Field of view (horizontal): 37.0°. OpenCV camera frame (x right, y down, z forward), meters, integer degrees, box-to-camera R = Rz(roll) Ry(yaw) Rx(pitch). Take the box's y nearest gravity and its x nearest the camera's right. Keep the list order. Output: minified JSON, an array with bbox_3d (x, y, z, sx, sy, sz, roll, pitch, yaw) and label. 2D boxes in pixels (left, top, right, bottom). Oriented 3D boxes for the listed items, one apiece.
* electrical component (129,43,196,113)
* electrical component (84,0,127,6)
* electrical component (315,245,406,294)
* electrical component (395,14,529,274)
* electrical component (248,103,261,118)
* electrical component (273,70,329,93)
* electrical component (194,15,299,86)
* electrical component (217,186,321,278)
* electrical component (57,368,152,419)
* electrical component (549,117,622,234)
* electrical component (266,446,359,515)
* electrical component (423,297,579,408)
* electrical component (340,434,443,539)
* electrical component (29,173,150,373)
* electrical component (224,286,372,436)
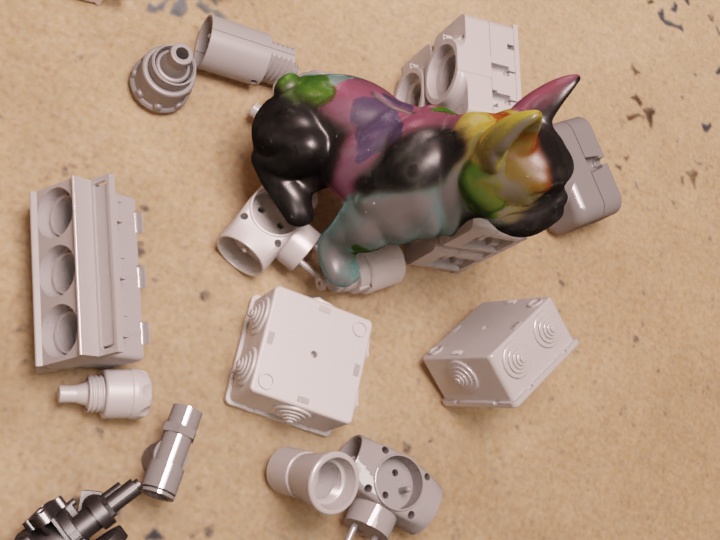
[{"bbox_3d":[-0.144,-0.150,0.813,0.048,0.062,0.048,9,71,-26],"label":"electrical component"},{"bbox_3d":[-0.209,-0.274,0.816,0.079,0.063,0.121,7,71,-26],"label":"electrical component"},{"bbox_3d":[0.000,0.000,0.856,0.078,0.040,0.040,-19,84,-31],"label":"electrical component"},{"bbox_3d":[0.080,-0.103,0.893,0.060,0.105,0.186,8,71,-26],"label":"electrical component"},{"bbox_3d":[-0.062,-0.112,0.861,0.061,0.035,0.035,34,61,-13],"label":"electrical component"},{"bbox_3d":[-0.038,-0.142,0.870,0.078,0.040,0.040,1,73,-47],"label":"electrical component"},{"bbox_3d":[-0.087,-0.171,0.860,0.081,0.043,0.043,14,68,-24],"label":"electrical component"},{"bbox_3d":[-0.057,-0.026,0.829,0.079,0.044,0.077,39,60,-5],"label":"electrical component"},{"bbox_3d":[-0.176,0.085,0.738,0.061,0.035,0.035,3,73,-24],"label":"electrical component"},{"bbox_3d":[0.186,-0.084,0.974,0.059,0.054,0.095,-19,84,-31],"label":"electrical component"},{"bbox_3d":[-0.037,0.148,0.774,0.044,0.065,0.044,0,91,-38],"label":"electrical component"},{"bbox_3d":[0.111,0.065,0.862,0.100,0.100,0.048,-39,107,-32],"label":"electrical component"},{"bbox_3d":[0.012,0.176,0.804,0.077,0.044,0.079,35,62,-15],"label":"electrical component"},{"bbox_3d":[-0.185,0.005,0.737,0.063,0.079,0.121,15,65,-55],"label":"electrical component"},{"bbox_3d":[-0.044,0.068,0.806,0.100,0.048,0.099,22,65,-21],"label":"electrical component"}]
